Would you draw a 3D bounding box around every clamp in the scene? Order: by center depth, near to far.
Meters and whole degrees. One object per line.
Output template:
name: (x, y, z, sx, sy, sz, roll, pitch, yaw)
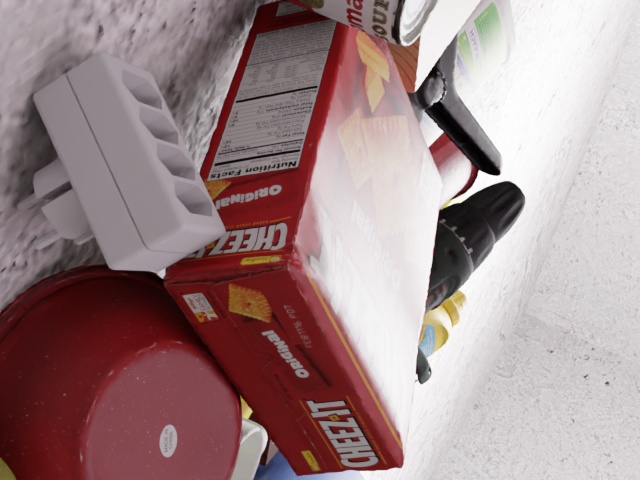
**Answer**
clamp: (0.079, -0.111, 0.791, 0.164, 0.036, 0.210, -24, 115, -42)

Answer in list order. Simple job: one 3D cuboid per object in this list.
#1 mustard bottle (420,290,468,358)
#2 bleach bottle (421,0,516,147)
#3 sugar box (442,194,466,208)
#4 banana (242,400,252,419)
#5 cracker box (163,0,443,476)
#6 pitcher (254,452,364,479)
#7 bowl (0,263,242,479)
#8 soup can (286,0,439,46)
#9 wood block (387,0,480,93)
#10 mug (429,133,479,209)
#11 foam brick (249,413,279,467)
mustard bottle: (0.075, 0.107, 1.097, 0.191, 0.058, 0.096, -31, 145, -20)
bleach bottle: (0.076, -0.116, 0.869, 0.250, 0.068, 0.102, -54, 144, -31)
sugar box: (0.106, -0.001, 1.186, 0.176, 0.048, 0.093, -48, 157, -49)
banana: (-0.063, 0.131, 0.808, 0.037, 0.070, 0.197, 50, 52, -32)
cracker box: (0.006, -0.008, 0.577, 0.213, 0.072, 0.164, -78, 150, -42)
pitcher: (-0.027, 0.260, 0.917, 0.145, 0.149, 0.243, -31, 172, 1)
bowl: (-0.090, 0.092, 0.514, 0.161, 0.055, 0.162, -1, 92, -45)
soup can: (0.010, -0.147, 0.543, 0.068, 0.102, 0.068, -57, 163, -28)
wood block: (0.070, -0.203, 0.679, 0.205, 0.090, 0.091, -55, 161, -31)
mug: (0.077, -0.055, 0.947, 0.081, 0.093, 0.117, -38, 170, -49)
foam brick: (-0.046, 0.139, 0.891, 0.078, 0.051, 0.053, -45, 155, -50)
